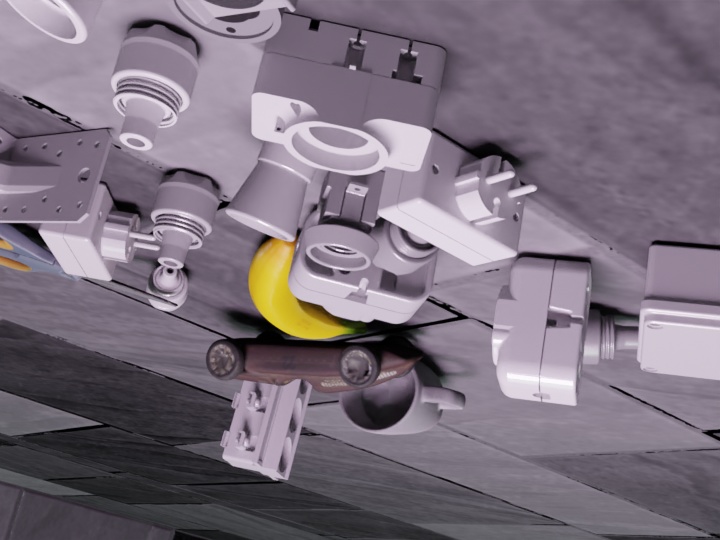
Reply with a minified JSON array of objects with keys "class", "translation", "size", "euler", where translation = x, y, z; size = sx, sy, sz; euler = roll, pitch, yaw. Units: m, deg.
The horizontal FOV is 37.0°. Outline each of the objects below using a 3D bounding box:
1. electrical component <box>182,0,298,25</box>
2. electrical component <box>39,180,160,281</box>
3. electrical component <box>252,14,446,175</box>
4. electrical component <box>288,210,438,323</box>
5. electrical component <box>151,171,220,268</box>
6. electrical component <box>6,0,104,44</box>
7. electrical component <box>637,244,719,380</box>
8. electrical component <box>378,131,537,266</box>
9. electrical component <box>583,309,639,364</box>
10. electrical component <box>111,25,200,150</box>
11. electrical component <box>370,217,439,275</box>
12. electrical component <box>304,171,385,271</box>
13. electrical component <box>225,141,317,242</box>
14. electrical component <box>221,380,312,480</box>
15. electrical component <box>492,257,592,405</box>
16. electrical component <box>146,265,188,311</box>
[{"class":"electrical component","translation":[-0.066,-0.154,0.393],"size":[0.079,0.063,0.121],"euler":[-1,156,29]},{"class":"electrical component","translation":[-0.188,-0.027,0.806],"size":[0.076,0.047,0.083],"euler":[10,159,3]},{"class":"electrical component","translation":[-0.007,-0.086,0.548],"size":[0.089,0.055,0.050],"euler":[12,159,-1]},{"class":"electrical component","translation":[0.000,0.000,0.763],"size":[0.095,0.053,0.059],"euler":[15,156,-8]},{"class":"electrical component","translation":[-0.122,-0.032,0.736],"size":[0.043,0.062,0.043],"euler":[10,159,4]},{"class":"electrical component","translation":[-0.119,-0.136,0.463],"size":[0.044,0.065,0.044],"euler":[27,161,10]},{"class":"electrical component","translation":[0.244,0.032,0.718],"size":[0.109,0.056,0.108],"euler":[5,158,15]},{"class":"electrical component","translation":[0.068,-0.044,0.627],"size":[0.083,0.047,0.076],"euler":[26,155,-34]},{"class":"electrical component","translation":[0.181,0.051,0.820],"size":[0.062,0.048,0.048],"euler":[1,158,8]},{"class":"electrical component","translation":[-0.111,-0.094,0.571],"size":[0.043,0.062,0.043],"euler":[10,159,4]},{"class":"electrical component","translation":[0.034,-0.024,0.705],"size":[0.043,0.043,0.062],"euler":[19,156,-20]},{"class":"electrical component","translation":[-0.009,-0.033,0.685],"size":[0.048,0.055,0.066],"euler":[14,159,-7]},{"class":"electrical component","translation":[-0.046,-0.055,0.634],"size":[0.044,0.065,0.044],"euler":[23,174,3]},{"class":"electrical component","translation":[-0.092,0.141,1.084],"size":[0.063,0.121,0.078],"euler":[9,159,15]},{"class":"electrical component","translation":[0.126,0.041,0.750],"size":[0.059,0.095,0.053],"euler":[6,158,15]},{"class":"electrical component","translation":[-0.162,0.011,0.908],"size":[0.035,0.035,0.061],"euler":[14,157,-7]}]
